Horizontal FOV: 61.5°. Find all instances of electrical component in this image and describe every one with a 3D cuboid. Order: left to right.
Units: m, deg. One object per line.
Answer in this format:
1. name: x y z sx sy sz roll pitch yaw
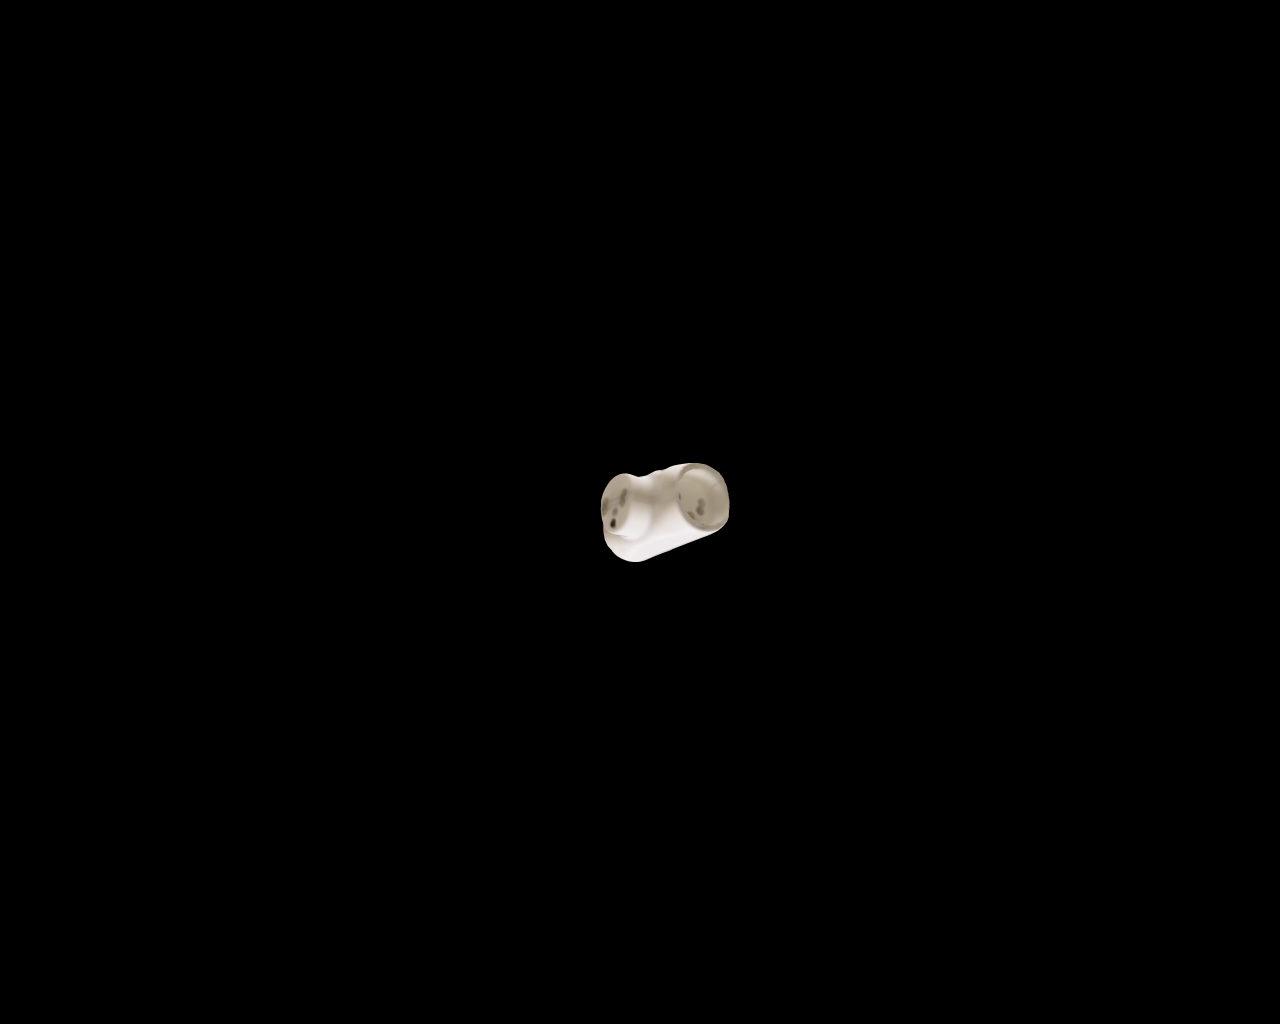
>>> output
1. electrical component: 0.001 -0.003 0.650 0.079 0.044 0.077 14 -24 -33
